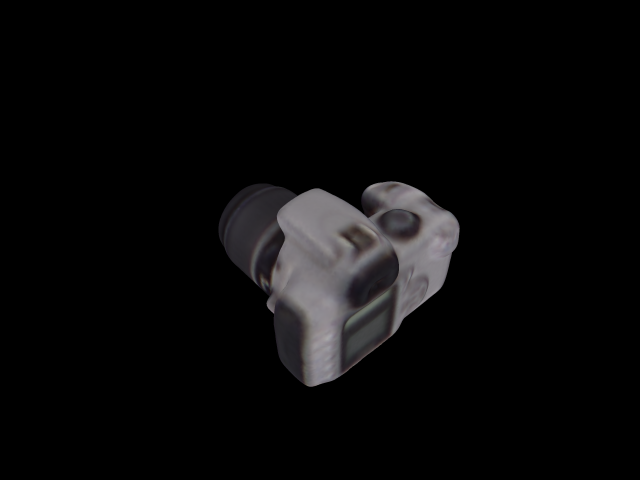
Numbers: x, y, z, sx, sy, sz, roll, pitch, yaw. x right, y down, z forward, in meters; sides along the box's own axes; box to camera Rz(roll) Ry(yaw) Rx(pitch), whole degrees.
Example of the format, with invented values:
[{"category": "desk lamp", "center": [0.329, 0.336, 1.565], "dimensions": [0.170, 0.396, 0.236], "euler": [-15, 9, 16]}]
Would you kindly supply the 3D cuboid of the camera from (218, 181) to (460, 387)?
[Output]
[{"category": "camera", "center": [0.004, 0.001, 0.400], "dimensions": [0.143, 0.101, 0.136], "euler": [-33, 54, -29]}]
